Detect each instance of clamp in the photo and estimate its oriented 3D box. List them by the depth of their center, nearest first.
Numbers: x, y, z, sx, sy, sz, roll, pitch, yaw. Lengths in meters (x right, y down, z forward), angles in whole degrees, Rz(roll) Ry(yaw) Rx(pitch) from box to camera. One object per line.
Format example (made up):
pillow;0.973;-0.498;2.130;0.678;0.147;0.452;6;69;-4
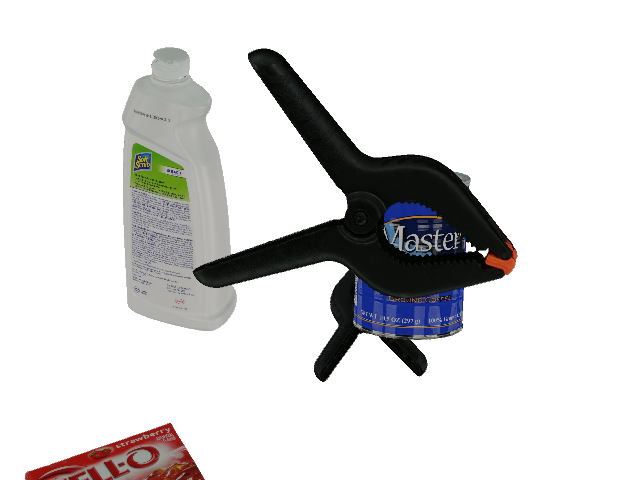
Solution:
clamp;0.026;-0.028;0.687;0.210;0.165;0.036;12;17;11
clamp;0.061;0.090;1.188;0.120;0.171;0.039;7;-43;3

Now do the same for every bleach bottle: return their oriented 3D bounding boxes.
bleach bottle;-0.122;-0.044;0.933;0.103;0.251;0.068;13;33;12

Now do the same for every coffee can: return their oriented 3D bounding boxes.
coffee can;0.082;0.009;0.975;0.103;0.140;0.103;1;11;0

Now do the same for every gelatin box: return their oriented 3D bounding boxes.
gelatin box;-0.110;0.142;0.587;0.089;0.030;0.073;-16;28;-20
